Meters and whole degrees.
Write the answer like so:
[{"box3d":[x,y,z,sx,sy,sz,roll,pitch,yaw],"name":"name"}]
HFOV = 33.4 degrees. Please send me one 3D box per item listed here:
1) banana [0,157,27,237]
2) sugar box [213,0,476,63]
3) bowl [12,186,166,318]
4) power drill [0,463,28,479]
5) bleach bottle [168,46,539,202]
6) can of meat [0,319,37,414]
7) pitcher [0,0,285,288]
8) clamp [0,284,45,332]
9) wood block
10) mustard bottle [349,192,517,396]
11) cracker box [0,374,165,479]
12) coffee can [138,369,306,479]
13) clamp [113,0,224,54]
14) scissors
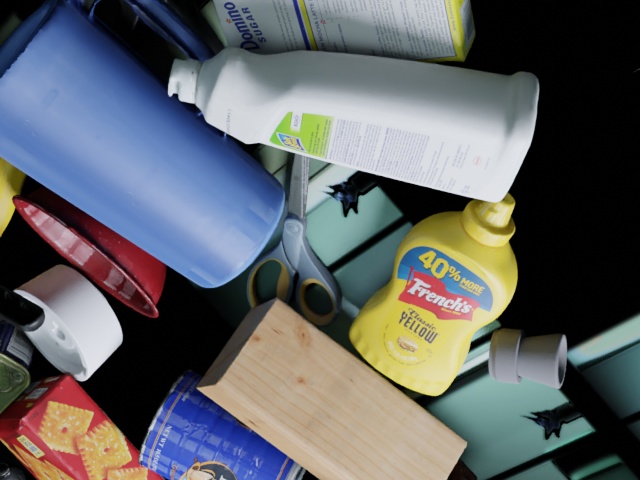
[{"box3d":[-0.267,-0.071,0.948,0.037,0.069,0.198,13,143,-31],"name":"banana"},{"box3d":[0.015,-0.168,0.758,0.176,0.048,0.093,0,128,23],"name":"sugar box"},{"box3d":[-0.188,-0.003,0.931,0.162,0.055,0.162,35,163,12],"name":"bowl"},{"box3d":[-0.292,0.348,1.183,0.188,0.057,0.184,30,143,39],"name":"power drill"},{"box3d":[0.018,-0.094,0.753,0.251,0.068,0.103,12,150,0],"name":"bleach bottle"},{"box3d":[-0.326,0.125,1.069,0.057,0.084,0.102,37,116,-22],"name":"can of meat"},{"box3d":[-0.139,-0.077,0.822,0.242,0.145,0.149,38,150,-23],"name":"pitcher"},{"box3d":[-0.327,0.041,1.005,0.164,0.036,0.210,48,153,1],"name":"clamp"},{"box3d":[0.009,0.150,0.913,0.206,0.090,0.091,38,162,-8],"name":"wood block"},{"box3d":[0.101,0.035,0.847,0.096,0.058,0.192,34,128,8],"name":"mustard bottle"},{"box3d":[-0.233,0.238,1.082,0.213,0.072,0.164,52,151,-13],"name":"cracker box"},{"box3d":[-0.085,0.198,1.006,0.140,0.102,0.103,26,127,8],"name":"coffee can"},{"box3d":[-0.136,-0.188,0.828,0.120,0.039,0.171,-4,120,18],"name":"clamp"},{"box3d":[-0.006,0.001,0.901,0.096,0.016,0.202,29,128,4],"name":"scissors"}]
